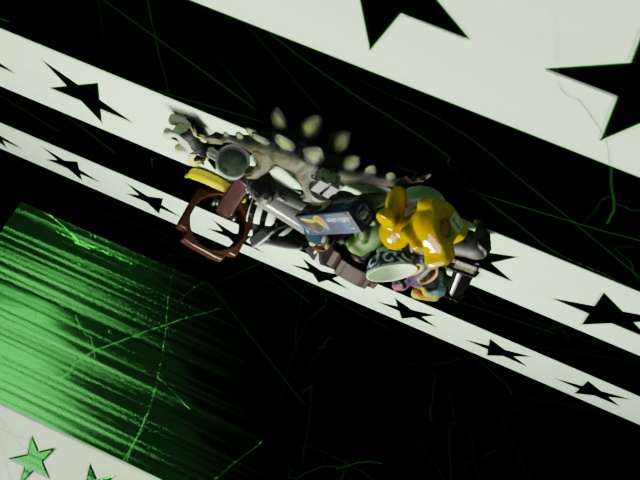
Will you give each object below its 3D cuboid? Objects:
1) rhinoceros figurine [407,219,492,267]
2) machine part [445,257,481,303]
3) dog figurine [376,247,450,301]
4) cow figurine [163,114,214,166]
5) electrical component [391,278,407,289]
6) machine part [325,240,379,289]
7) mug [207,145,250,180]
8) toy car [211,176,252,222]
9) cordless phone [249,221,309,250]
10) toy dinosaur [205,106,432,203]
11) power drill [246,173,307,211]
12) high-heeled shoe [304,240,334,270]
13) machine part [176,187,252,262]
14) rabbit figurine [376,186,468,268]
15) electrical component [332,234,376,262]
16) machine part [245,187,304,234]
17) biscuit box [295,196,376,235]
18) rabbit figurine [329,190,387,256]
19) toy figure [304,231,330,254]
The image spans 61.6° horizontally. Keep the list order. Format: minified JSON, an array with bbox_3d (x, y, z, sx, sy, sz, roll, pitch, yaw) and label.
[{"bbox_3d":[0.286,0.010,1.193,0.191,0.112,0.073,1,154,35],"label":"rhinoceros figurine"},{"bbox_3d":[0.362,0.099,1.387,0.084,0.039,0.138,14,127,11],"label":"machine part"},{"bbox_3d":[0.246,0.064,1.406,0.192,0.108,0.219,18,158,21],"label":"dog figurine"},{"bbox_3d":[-0.310,-0.238,1.335,0.098,0.068,0.167,12,160,18],"label":"cow figurine"},{"bbox_3d":[0.185,0.082,1.355,0.063,0.021,0.093,23,150,57],"label":"electrical component"},{"bbox_3d":[0.097,0.063,1.474,0.179,0.056,0.179,25,-157,-12],"label":"machine part"},{"bbox_3d":[-0.232,-0.190,1.340,0.109,0.080,0.107,20,171,-9],"label":"mug"},{"bbox_3d":[-0.242,-0.123,1.514,0.089,0.053,0.202,36,141,-6],"label":"toy car"},{"bbox_3d":[-0.102,-0.010,1.603,0.184,0.088,0.146,13,-165,25],"label":"cordless phone"},{"bbox_3d":[-0.014,-0.165,1.105,0.472,0.105,0.198,14,157,5],"label":"toy dinosaur"},{"bbox_3d":[-0.085,-0.099,1.296,0.207,0.086,0.232,19,-164,-27],"label":"power drill"},{"bbox_3d":[0.067,0.066,1.630,0.248,0.086,0.145,17,-168,-42],"label":"high-heeled shoe"},{"bbox_3d":[-0.319,-0.050,1.641,0.201,0.201,0.087,31,163,-19],"label":"machine part"},{"bbox_3d":[0.178,-0.021,1.067,0.162,0.122,0.173,42,152,-24],"label":"rabbit figurine"},{"bbox_3d":[0.082,-0.005,1.405,0.114,0.058,0.134,36,-170,-32],"label":"electrical component"},{"bbox_3d":[-0.091,-0.089,1.446,0.243,0.079,0.079,33,160,-21],"label":"machine part"},{"bbox_3d":[0.032,-0.052,1.170,0.203,0.059,0.062,-2,127,55],"label":"biscuit box"},{"bbox_3d":[0.089,-0.052,1.251,0.170,0.121,0.159,33,156,-25],"label":"rabbit figurine"},{"bbox_3d":[-0.005,-0.003,1.434,0.058,0.064,0.154,44,174,26],"label":"toy figure"}]
